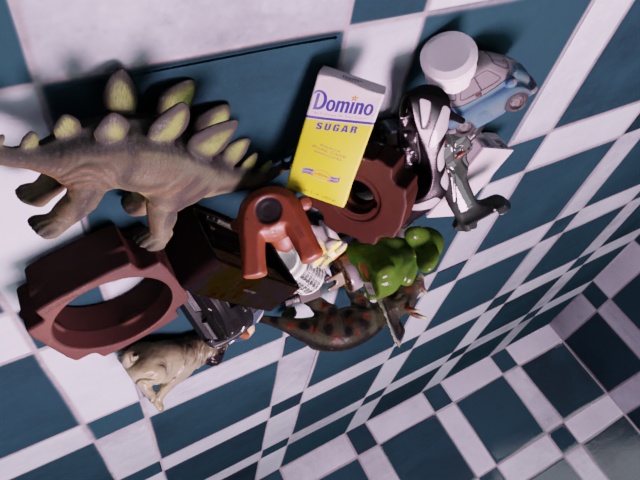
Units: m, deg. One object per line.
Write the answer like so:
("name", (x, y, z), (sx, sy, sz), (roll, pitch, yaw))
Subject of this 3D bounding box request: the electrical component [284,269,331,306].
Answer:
("electrical component", (-0.028, 0.093, 1.127), (0.102, 0.045, 0.078), (-11, 102, -27))

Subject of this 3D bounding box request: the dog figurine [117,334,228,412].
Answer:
("dog figurine", (-0.280, 0.217, 1.052), (0.190, 0.121, 0.172), (-39, 158, -20))

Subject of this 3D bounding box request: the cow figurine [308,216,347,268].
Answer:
("cow figurine", (-0.003, -0.002, 0.993), (0.068, 0.098, 0.167), (-43, 170, 6))

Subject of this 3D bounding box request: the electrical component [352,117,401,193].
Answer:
("electrical component", (0.105, -0.144, 0.900), (0.115, 0.058, 0.134), (-15, 147, -33))

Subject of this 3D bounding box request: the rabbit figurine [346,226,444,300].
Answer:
("rabbit figurine", (0.154, 0.019, 0.981), (0.170, 0.121, 0.159), (-27, 175, -15))

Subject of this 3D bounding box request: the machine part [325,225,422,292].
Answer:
("machine part", (0.115, 0.033, 1.088), (0.243, 0.079, 0.079), (-29, 152, -16))

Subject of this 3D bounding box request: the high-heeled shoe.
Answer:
("high-heeled shoe", (0.136, -0.117, 0.833), (0.145, 0.086, 0.248), (3, 124, -40))

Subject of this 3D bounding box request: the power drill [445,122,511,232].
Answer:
("power drill", (0.267, -0.128, 0.976), (0.232, 0.086, 0.207), (-32, 117, 13))

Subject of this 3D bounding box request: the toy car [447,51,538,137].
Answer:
("toy car", (0.251, -0.246, 0.859), (0.162, 0.109, 0.102), (-28, 130, 13))

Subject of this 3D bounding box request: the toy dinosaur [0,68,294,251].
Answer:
("toy dinosaur", (-0.183, -0.088, 0.649), (0.198, 0.105, 0.471), (-50, 159, 21))

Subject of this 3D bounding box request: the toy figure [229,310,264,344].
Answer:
("toy figure", (-0.154, 0.163, 1.104), (0.064, 0.058, 0.154), (-42, 161, -45))

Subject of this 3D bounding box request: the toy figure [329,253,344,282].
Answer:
("toy figure", (0.108, 0.041, 1.167), (0.180, 0.082, 0.089), (-17, 109, -12))

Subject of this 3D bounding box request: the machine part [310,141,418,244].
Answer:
("machine part", (0.065, -0.075, 0.844), (0.056, 0.179, 0.179), (-52, 171, -45))

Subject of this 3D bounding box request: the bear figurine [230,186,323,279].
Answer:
("bear figurine", (-0.064, -0.012, 0.809), (0.120, 0.132, 0.196), (-16, 173, -2))

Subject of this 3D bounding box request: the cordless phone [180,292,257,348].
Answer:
("cordless phone", (-0.155, 0.086, 0.954), (0.089, 0.146, 0.184), (-21, -166, 47))

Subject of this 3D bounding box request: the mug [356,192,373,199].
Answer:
("mug", (0.094, -0.051, 0.964), (0.107, 0.110, 0.080), (-5, 126, -27))

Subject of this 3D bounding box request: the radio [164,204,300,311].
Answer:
("radio", (-0.139, 0.030, 0.844), (0.073, 0.131, 0.229), (-40, 151, 12))

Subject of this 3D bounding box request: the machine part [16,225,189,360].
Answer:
("machine part", (-0.313, 0.078, 0.792), (0.201, 0.087, 0.200), (-27, 151, -8))

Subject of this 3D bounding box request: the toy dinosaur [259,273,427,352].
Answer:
("toy dinosaur", (0.045, 0.181, 1.178), (0.405, 0.192, 0.131), (-17, 130, -18))
